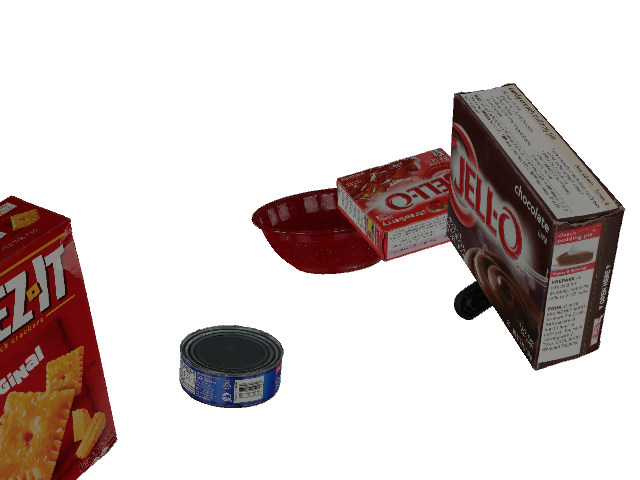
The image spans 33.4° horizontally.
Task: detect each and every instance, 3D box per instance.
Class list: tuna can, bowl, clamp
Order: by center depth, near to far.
[{"bbox_3d":[-0.074,0.104,0.886,0.086,0.034,0.086,4,22,-2],"label":"tuna can"},{"bbox_3d":[0.193,0.026,0.936,0.120,0.039,0.171,2,22,21],"label":"clamp"},{"bbox_3d":[0.016,-0.007,1.051,0.162,0.055,0.162,-7,16,2],"label":"bowl"}]

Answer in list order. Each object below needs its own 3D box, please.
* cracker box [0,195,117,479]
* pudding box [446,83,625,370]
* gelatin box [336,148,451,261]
[{"bbox_3d":[-0.232,0.103,0.749,0.072,0.214,0.164,17,38,29],"label":"cracker box"},{"bbox_3d":[0.098,-0.009,0.514,0.039,0.090,0.113,-15,41,-13],"label":"pudding box"},{"bbox_3d":[0.066,-0.027,0.747,0.089,0.030,0.073,-17,39,-18],"label":"gelatin box"}]
